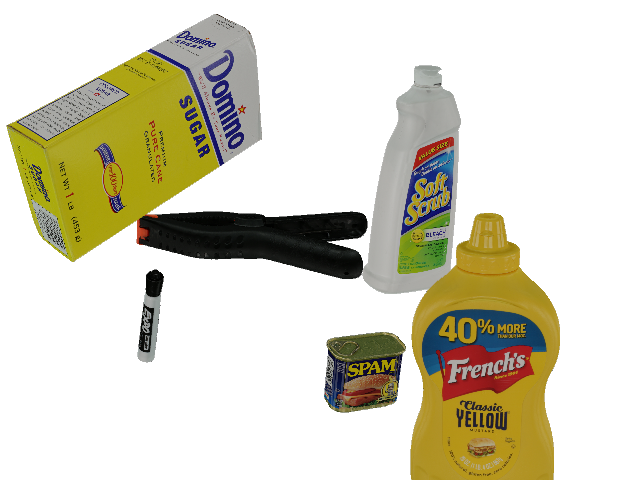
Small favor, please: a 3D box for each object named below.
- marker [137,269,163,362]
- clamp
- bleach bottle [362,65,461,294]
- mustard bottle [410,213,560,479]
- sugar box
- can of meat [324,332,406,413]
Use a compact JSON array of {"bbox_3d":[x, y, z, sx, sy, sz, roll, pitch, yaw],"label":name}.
[{"bbox_3d":[-0.181,0.080,1.137,0.020,0.121,0.020,8,36,-6],"label":"marker"},{"bbox_3d":[-0.056,-0.001,0.926,0.210,0.036,0.164,2,13,-3],"label":"clamp"},{"bbox_3d":[0.105,-0.070,1.201,0.102,0.251,0.068,-8,22,-25],"label":"bleach bottle"},{"bbox_3d":[0.109,0.076,0.705,0.096,0.192,0.058,2,15,11],"label":"mustard bottle"},{"bbox_3d":[-0.114,-0.071,0.705,0.048,0.093,0.176,32,52,33],"label":"sugar box"},{"bbox_3d":[0.056,0.174,1.402,0.102,0.084,0.057,-5,25,-21],"label":"can of meat"}]
